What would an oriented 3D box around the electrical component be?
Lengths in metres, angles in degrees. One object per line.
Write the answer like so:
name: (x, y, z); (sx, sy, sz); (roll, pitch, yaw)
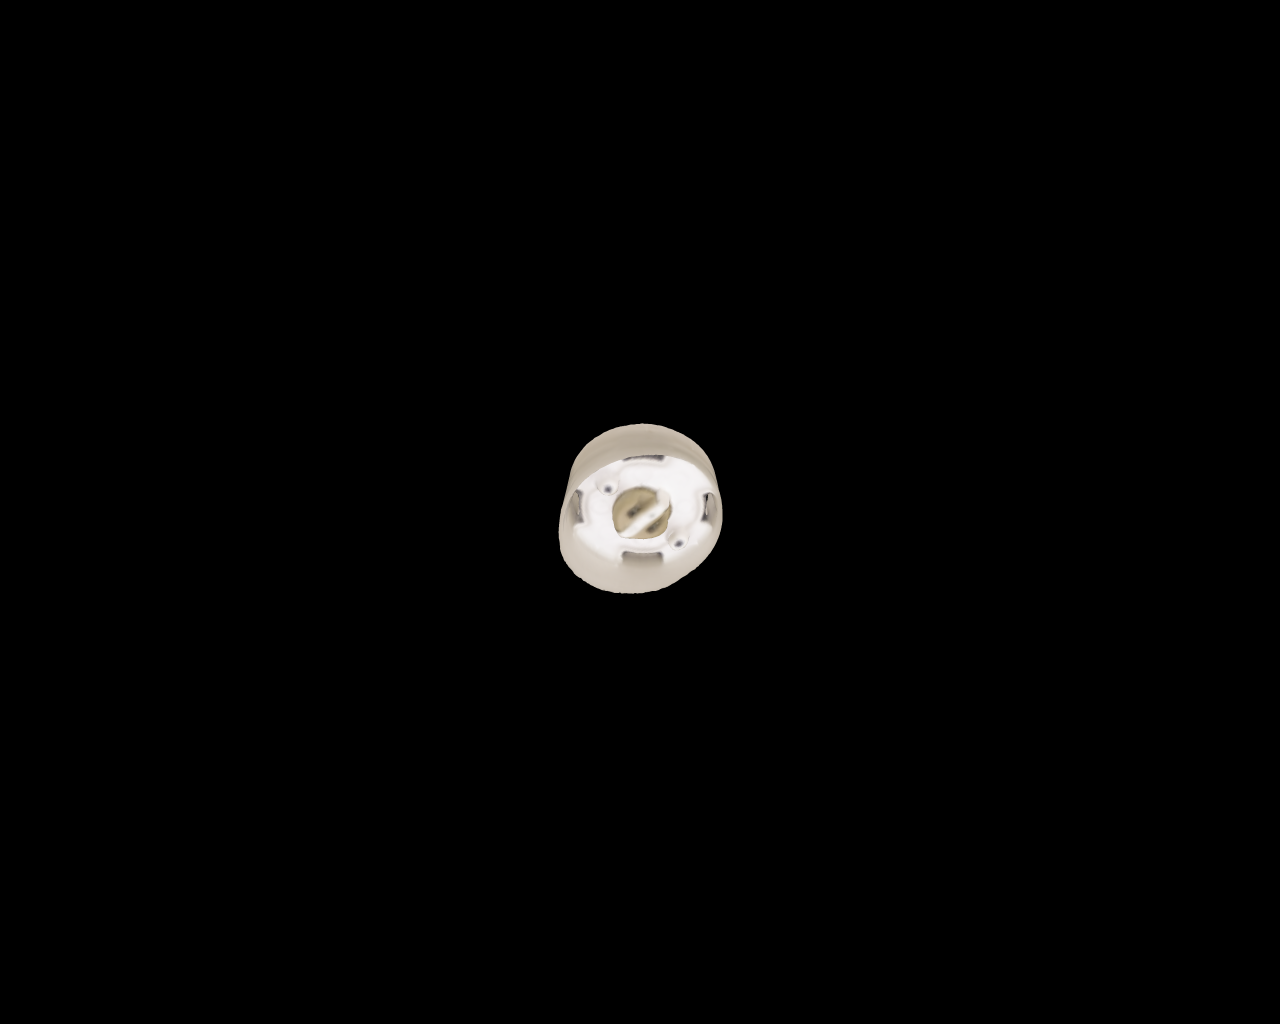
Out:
electrical component: (0.001, -0.003, 0.650); (0.099, 0.099, 0.064); (0, 40, 0)
